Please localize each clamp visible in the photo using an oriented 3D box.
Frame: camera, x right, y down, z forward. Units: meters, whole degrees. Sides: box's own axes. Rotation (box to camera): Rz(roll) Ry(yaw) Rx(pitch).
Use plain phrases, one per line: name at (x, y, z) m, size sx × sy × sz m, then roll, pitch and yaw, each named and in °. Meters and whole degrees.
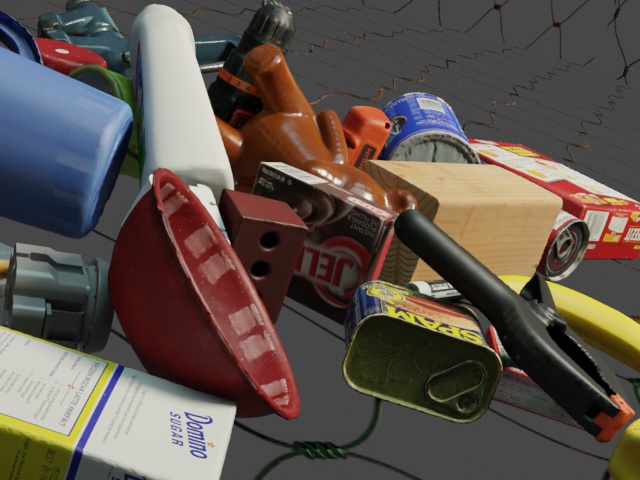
clamp at (0.155, 0.063, 0.753) m, size 0.164 × 0.036 × 0.210 m, roll 20°, pitch 23°, yaw -42°

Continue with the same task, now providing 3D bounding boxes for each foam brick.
foam brick at (-0.050, 0.012, 0.757) m, size 0.052 × 0.078 × 0.051 m, roll 10°, pitch 18°, yaw -25°

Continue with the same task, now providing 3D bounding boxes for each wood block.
wood block at (0.124, -0.015, 0.984) m, size 0.090 × 0.091 × 0.205 m, roll 32°, pitch 22°, yaw 36°

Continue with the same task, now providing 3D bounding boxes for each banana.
banana at (0.219, 0.073, 0.917) m, size 0.198 × 0.037 × 0.069 m, roll 21°, pitch 36°, yaw 11°

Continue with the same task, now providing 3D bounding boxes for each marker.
marker at (0.115, 0.042, 0.923) m, size 0.020 × 0.020 × 0.120 m, roll 33°, pitch 23°, yaw 37°

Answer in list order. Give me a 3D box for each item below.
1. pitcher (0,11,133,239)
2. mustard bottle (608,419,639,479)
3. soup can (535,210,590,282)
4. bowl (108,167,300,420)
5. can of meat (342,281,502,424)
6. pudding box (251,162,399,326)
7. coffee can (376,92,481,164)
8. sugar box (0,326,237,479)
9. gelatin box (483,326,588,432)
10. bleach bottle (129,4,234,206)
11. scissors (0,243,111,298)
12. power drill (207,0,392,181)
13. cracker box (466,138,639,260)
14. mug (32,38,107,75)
pitcher at (-0.262, -0.098, 0.776) m, size 0.242 × 0.149 × 0.145 m, roll 20°, pitch 9°, yaw -5°
mustard bottle at (0.268, 0.142, 0.719) m, size 0.096 × 0.058 × 0.191 m, roll 29°, pitch 21°, yaw 26°
soup can at (0.215, -0.010, 1.097) m, size 0.068 × 0.068 × 0.102 m, roll -1°, pitch 26°, yaw -45°
bowl at (-0.073, 0.041, 0.607) m, size 0.162 × 0.055 × 0.162 m, roll 60°, pitch 5°, yaw -10°
can of meat at (0.066, 0.073, 0.728) m, size 0.102 × 0.057 × 0.084 m, roll 18°, pitch 15°, yaw -5°
pudding box at (-0.005, 0.001, 0.813) m, size 0.114 × 0.090 × 0.039 m, roll 27°, pitch 18°, yaw 24°
coffee can at (0.112, -0.091, 1.158) m, size 0.102 × 0.103 × 0.140 m, roll 15°, pitch 23°, yaw -10°
sugar box at (-0.133, 0.087, 0.510) m, size 0.176 × 0.048 × 0.093 m, roll 21°, pitch 18°, yaw -3°
gelatin box at (0.161, 0.101, 0.780) m, size 0.089 × 0.030 × 0.073 m, roll 18°, pitch 19°, yaw -3°
bleach bottle at (-0.120, -0.104, 0.858) m, size 0.068 × 0.103 × 0.251 m, roll -3°, pitch 44°, yaw -14°
scissors at (-0.192, 0.011, 0.719) m, size 0.096 × 0.016 × 0.201 m, roll 29°, pitch 21°, yaw 30°
power drill at (-0.023, -0.117, 1.019) m, size 0.187 × 0.184 × 0.057 m, roll 17°, pitch 19°, yaw -36°
cracker box at (0.256, -0.049, 1.247) m, size 0.163 × 0.072 × 0.214 m, roll 1°, pitch 24°, yaw -45°
mug at (-0.235, -0.134, 0.993) m, size 0.117 × 0.081 × 0.093 m, roll 13°, pitch 19°, yaw -15°
